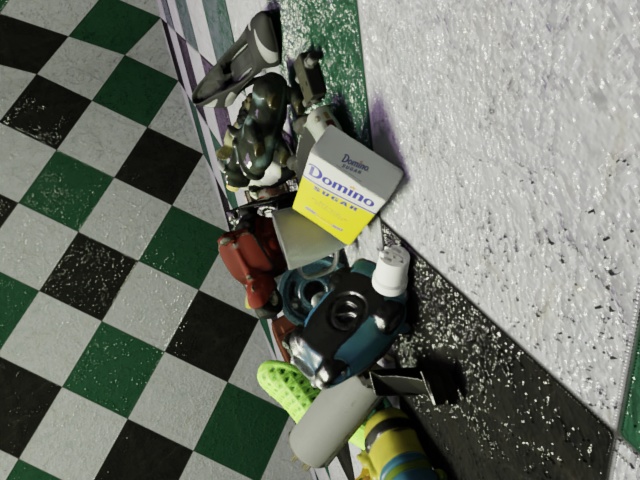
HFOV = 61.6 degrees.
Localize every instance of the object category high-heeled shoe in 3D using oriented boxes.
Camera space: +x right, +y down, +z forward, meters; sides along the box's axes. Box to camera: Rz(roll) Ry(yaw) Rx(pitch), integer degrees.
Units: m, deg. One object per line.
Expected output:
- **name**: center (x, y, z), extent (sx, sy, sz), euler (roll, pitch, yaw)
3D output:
- **high-heeled shoe**: center (-0.148, -0.291, 0.881), extent (0.248, 0.145, 0.086), euler (126, 125, -76)

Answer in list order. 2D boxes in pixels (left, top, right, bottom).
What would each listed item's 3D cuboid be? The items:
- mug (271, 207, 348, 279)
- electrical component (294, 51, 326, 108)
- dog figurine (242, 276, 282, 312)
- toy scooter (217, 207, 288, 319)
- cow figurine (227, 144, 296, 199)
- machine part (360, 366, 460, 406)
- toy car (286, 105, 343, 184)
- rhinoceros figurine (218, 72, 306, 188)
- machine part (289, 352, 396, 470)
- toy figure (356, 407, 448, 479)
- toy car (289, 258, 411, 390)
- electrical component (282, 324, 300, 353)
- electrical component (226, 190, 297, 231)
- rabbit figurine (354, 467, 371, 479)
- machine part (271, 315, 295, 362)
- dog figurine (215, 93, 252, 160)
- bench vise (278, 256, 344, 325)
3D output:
- **mug**: center (-0.002, -0.002, 0.737), extent (0.081, 0.107, 0.109), euler (-123, 15, -73)
- **electrical component**: center (-0.013, -0.210, 0.705), extent (0.094, 0.021, 0.063), euler (169, 83, -76)
- **dog figurine**: center (-0.098, 0.088, 1.043), extent (0.219, 0.108, 0.192), euler (101, 169, -45)
- **toy scooter**: center (-0.096, 0.012, 0.773), extent (0.135, 0.075, 0.184), euler (56, -159, -35)
- **cow figurine**: center (-0.102, -0.123, 0.973), extent (0.167, 0.098, 0.068), euler (-27, 42, 54)
- **machine part**: center (0.106, 0.164, 0.616), extent (0.139, 0.084, 0.039), euler (152, 126, -68)
- **toy car**: center (-0.002, -0.109, 0.726), extent (0.073, 0.056, 0.201), euler (63, 167, 10)
- **rhinoceros figurine**: center (-0.098, -0.162, 0.826), extent (0.112, 0.073, 0.190), euler (42, 119, 33)
- **machine part**: center (0.027, 0.251, 0.792), extent (0.243, 0.079, 0.079), euler (-57, 37, 20)
- **toy figure**: center (0.114, 0.304, 0.720), extent (0.089, 0.082, 0.180), euler (-66, 18, 14)
- **toy car**: center (0.046, 0.113, 0.659), extent (0.109, 0.161, 0.102), euler (33, 173, 43)
- **electrical component**: center (-0.001, 0.155, 0.734), extent (0.102, 0.045, 0.078), euler (40, 152, 8)
- **electrical component**: center (-0.077, -0.047, 0.938), extent (0.115, 0.134, 0.058), euler (-5, 104, 33)
- **rabbit figurine**: center (0.123, 0.489, 0.928), extent (0.173, 0.122, 0.162), euler (58, 157, 0)
- **machine part**: center (-0.019, 0.235, 1.070), extent (0.201, 0.087, 0.201), euler (62, 177, 8)
- **dog figurine**: center (-0.130, -0.225, 1.045), extent (0.172, 0.121, 0.190), euler (59, 148, 35)
- **bench vise**: center (0.010, 0.115, 0.836), extent (0.241, 0.129, 0.223), euler (-145, 36, -75)
